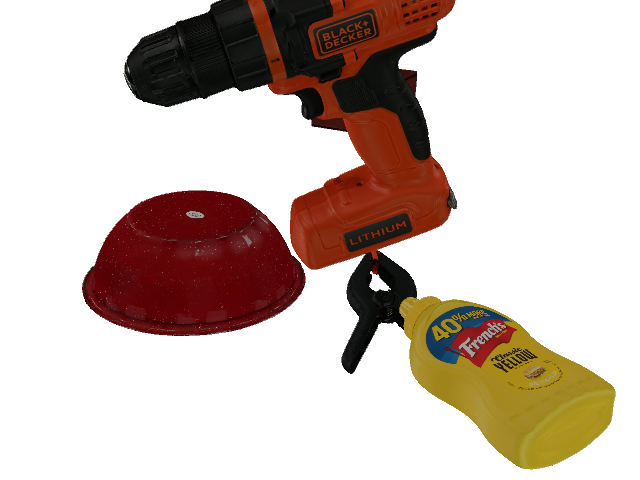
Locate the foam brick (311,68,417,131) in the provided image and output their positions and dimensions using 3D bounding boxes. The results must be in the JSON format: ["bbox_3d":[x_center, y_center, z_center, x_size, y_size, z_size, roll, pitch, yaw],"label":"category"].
[{"bbox_3d":[0.037,-0.120,0.905,0.078,0.051,0.053,11,20,18],"label":"foam brick"}]

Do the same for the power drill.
[{"bbox_3d":[-0.002,-0.069,0.620,0.184,0.057,0.187,-18,-44,0],"label":"power drill"}]

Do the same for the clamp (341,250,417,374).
[{"bbox_3d":[0.083,0.078,1.187,0.120,0.171,0.039,5,-43,-5],"label":"clamp"}]

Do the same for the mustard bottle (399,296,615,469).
[{"bbox_3d":[0.126,0.095,0.823,0.096,0.058,0.192,-21,36,-27],"label":"mustard bottle"}]

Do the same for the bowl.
[{"bbox_3d":[-0.091,0.006,0.766,0.162,0.055,0.162,0,25,0],"label":"bowl"}]
